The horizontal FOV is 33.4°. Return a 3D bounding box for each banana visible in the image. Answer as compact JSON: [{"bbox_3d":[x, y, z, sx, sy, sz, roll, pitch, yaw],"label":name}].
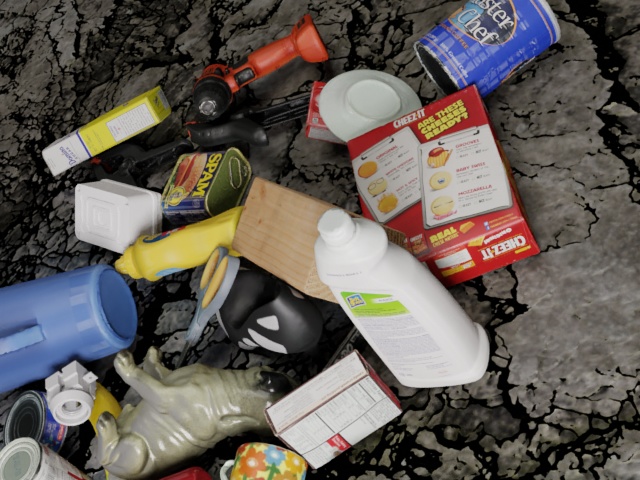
[{"bbox_3d":[-0.263,0.205,1.233,0.069,0.037,0.198,-40,45,-2],"label":"banana"}]

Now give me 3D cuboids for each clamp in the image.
[{"bbox_3d":[-0.088,-0.154,1.390,0.210,0.036,0.164,1,24,46],"label":"clamp"},{"bbox_3d":[-0.247,-0.101,1.463,0.172,0.039,0.120,25,71,41],"label":"clamp"}]

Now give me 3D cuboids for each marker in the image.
[{"bbox_3d":[0.022,0.126,1.134,0.020,0.020,0.121,24,70,41],"label":"marker"}]

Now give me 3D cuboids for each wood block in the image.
[{"bbox_3d":[-0.008,0.002,1.140,0.206,0.090,0.090,25,96,62],"label":"wood block"}]

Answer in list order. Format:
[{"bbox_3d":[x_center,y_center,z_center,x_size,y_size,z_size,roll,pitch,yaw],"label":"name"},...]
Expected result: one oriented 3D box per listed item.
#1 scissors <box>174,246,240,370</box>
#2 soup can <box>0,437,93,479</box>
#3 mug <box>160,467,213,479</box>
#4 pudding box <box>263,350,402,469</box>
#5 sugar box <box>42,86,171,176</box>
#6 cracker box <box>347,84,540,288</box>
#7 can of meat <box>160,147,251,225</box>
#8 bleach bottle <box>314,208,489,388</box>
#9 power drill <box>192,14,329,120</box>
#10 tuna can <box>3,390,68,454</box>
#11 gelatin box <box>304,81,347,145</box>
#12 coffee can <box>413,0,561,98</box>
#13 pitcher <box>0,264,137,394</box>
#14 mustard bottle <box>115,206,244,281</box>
[{"bbox_3d":[-0.141,0.089,1.212,0.202,0.016,0.096,-58,22,26],"label":"scissors"},{"bbox_3d":[-0.300,0.266,1.161,0.069,0.102,0.068,-16,49,20],"label":"soup can"},{"bbox_3d":[-0.140,0.289,1.065,0.081,0.093,0.117,-23,78,8],"label":"mug"},{"bbox_3d":[0.014,0.169,1.055,0.113,0.090,0.039,-35,46,3],"label":"pudding box"},{"bbox_3d":[-0.301,-0.155,1.512,0.176,0.048,0.093,-23,15,10],"label":"sugar box"},{"bbox_3d":[0.130,-0.050,1.172,0.164,0.072,0.214,-23,46,14],"label":"cracker box"},{"bbox_3d":[-0.147,-0.066,1.365,0.084,0.057,0.102,-1,55,34],"label":"can of meat"},{"bbox_3d":[0.071,0.052,0.999,0.103,0.250,0.068,-10,51,25],"label":"bleach bottle"},{"bbox_3d":[-0.083,-0.227,1.412,0.188,0.057,0.184,-25,21,7],"label":"power drill"},{"bbox_3d":[-0.333,0.220,1.247,0.086,0.033,0.086,-19,61,38],"label":"tuna can"},{"bbox_3d":[0.029,-0.154,1.313,0.089,0.030,0.073,11,54,-5],"label":"gelatin box"},{"bbox_3d":[0.196,-0.234,1.254,0.140,0.102,0.103,-38,45,0],"label":"coffee can"},{"bbox_3d":[-0.354,0.113,1.292,0.243,0.145,0.149,-17,48,15],"label":"pitcher"},{"bbox_3d":[-0.165,0.010,1.293,0.192,0.058,0.096,-16,4,22],"label":"mustard bottle"}]
